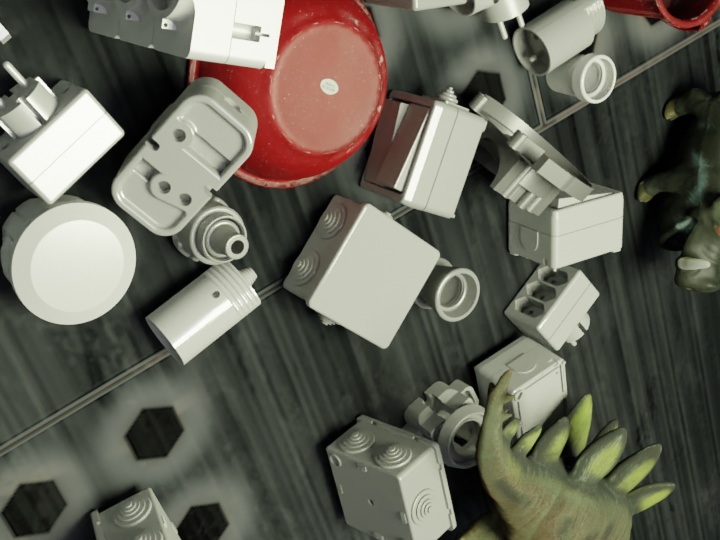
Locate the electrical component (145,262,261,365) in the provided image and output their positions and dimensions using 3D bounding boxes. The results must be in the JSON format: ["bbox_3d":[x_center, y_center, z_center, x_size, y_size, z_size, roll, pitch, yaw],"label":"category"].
[{"bbox_3d":[-0.108,0.026,0.770,0.081,0.043,0.043,-39,124,-17],"label":"electrical component"}]

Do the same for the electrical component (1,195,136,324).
[{"bbox_3d":[-0.191,-0.009,0.696,0.080,0.051,0.080,-12,113,-31],"label":"electrical component"}]

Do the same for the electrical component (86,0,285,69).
[{"bbox_3d":[-0.107,-0.175,0.633,0.062,0.150,0.089,1,106,-36],"label":"electrical component"}]

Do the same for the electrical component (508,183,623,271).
[{"bbox_3d":[0.183,-0.046,0.931,0.096,0.062,0.061,-16,115,-29],"label":"electrical component"}]

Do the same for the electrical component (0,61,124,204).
[{"bbox_3d":[-0.200,-0.093,0.663,0.065,0.047,0.076,-47,126,-12],"label":"electrical component"}]

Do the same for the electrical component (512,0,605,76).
[{"bbox_3d":[0.169,-0.197,0.881,0.081,0.043,0.043,-35,122,-20],"label":"electrical component"}]

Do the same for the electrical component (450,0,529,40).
[{"bbox_3d":[0.108,-0.218,0.831,0.077,0.044,0.079,-37,123,-18],"label":"electrical component"}]

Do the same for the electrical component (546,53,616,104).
[{"bbox_3d":[0.184,-0.163,0.901,0.040,0.046,0.040,-12,112,-31],"label":"electrical component"}]

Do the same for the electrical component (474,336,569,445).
[{"bbox_3d":[0.145,0.116,0.967,0.062,0.061,0.096,-30,129,-23],"label":"electrical component"}]

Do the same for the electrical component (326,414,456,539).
[{"bbox_3d":[0.024,0.177,0.879,0.048,0.100,0.099,-34,123,-36],"label":"electrical component"}]

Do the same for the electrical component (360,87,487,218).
[{"bbox_3d":[0.047,-0.096,0.821,0.061,0.062,0.096,14,98,-37],"label":"electrical component"}]

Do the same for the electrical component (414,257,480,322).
[{"bbox_3d":[0.063,0.013,0.874,0.045,0.055,0.045,-12,112,-31],"label":"electrical component"}]

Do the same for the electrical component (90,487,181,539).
[{"bbox_3d":[-0.148,0.218,0.776,0.048,0.099,0.099,-27,120,-10],"label":"electrical component"}]

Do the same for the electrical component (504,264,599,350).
[{"bbox_3d":[0.182,0.040,0.970,0.065,0.047,0.077,-52,127,-8],"label":"electrical component"}]

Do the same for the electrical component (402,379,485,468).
[{"bbox_3d":[0.079,0.136,0.927,0.078,0.057,0.058,-39,124,-17],"label":"electrical component"}]

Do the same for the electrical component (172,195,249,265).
[{"bbox_3d":[-0.099,-0.024,0.746,0.048,0.062,0.048,-12,112,-31],"label":"electrical component"}]

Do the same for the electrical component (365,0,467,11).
[{"bbox_3d":[0.038,-0.228,0.767,0.047,0.066,0.076,-16,114,-29],"label":"electrical component"}]

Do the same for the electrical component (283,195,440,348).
[{"bbox_3d":[0.000,0.000,0.831,0.100,0.048,0.099,32,87,-37],"label":"electrical component"}]

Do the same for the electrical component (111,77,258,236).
[{"bbox_3d":[-0.113,-0.076,0.704,0.054,0.059,0.095,40,108,-17],"label":"electrical component"}]
